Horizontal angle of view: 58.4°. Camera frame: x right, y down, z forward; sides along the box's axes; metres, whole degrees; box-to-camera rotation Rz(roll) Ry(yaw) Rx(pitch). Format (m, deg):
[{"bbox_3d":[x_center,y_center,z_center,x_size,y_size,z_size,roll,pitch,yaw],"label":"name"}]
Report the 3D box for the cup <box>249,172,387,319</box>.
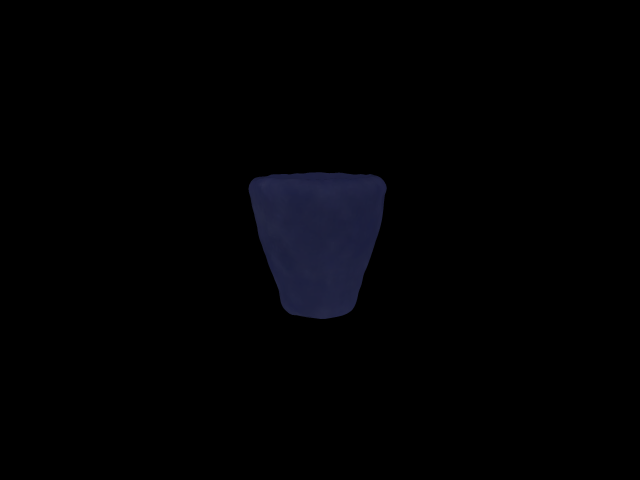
[{"bbox_3d":[0.004,0.001,0.400,0.091,0.095,0.118,4,10,24],"label":"cup"}]
